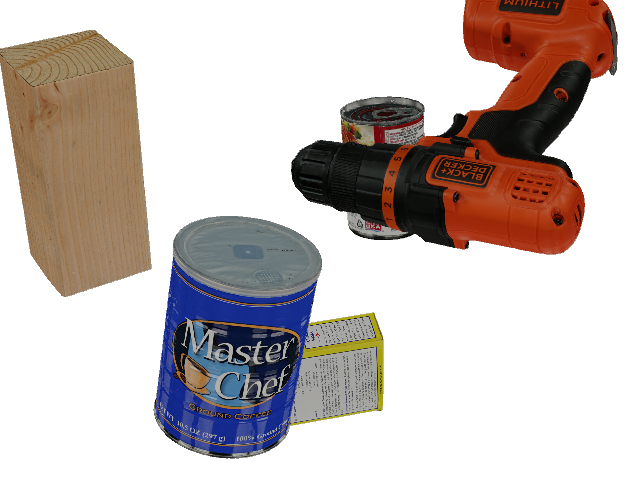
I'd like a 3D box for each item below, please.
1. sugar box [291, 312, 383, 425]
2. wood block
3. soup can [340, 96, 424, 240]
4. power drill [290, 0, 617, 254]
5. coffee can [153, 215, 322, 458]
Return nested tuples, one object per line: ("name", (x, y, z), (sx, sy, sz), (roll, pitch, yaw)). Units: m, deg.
("sugar box", (-0.032, 0.124, 0.972), (0.176, 0.093, 0.048), (-7, 36, -5))
("wood block", (-0.214, -0.067, 0.944), (0.090, 0.206, 0.090), (-19, 37, -27))
("soup can", (0.053, -0.059, 0.874), (0.068, 0.102, 0.068), (-4, 24, 1))
("power drill", (0.093, -0.079, 0.668), (0.185, 0.187, 0.057), (14, -32, 27))
("coffee can", (-0.061, 0.067, 0.759), (0.102, 0.140, 0.103), (9, 27, -5))
